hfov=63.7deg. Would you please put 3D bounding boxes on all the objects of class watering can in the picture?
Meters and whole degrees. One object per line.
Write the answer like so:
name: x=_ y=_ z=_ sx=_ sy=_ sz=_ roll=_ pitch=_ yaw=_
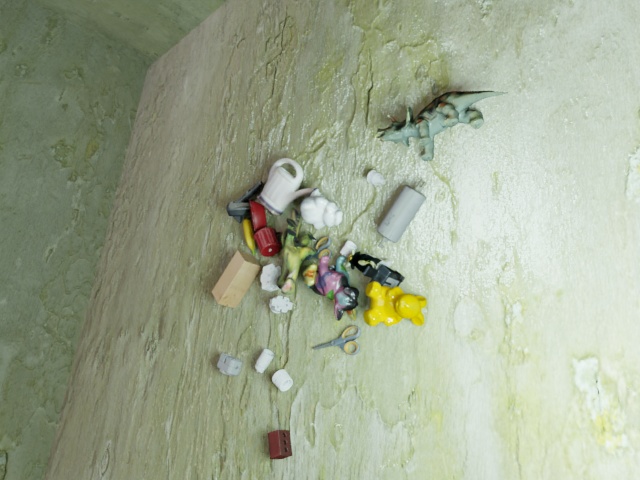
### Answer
watering can: x=-0.131 y=-0.189 z=2.008 sx=0.222 sy=0.103 sz=0.354 roll=-56 pitch=41 yaw=12

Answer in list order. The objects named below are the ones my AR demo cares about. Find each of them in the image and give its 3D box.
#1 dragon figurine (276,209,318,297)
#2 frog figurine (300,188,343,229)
dragon figurine: x=-0.114 y=0.062 z=1.858 sx=0.239 sy=0.122 sz=0.417 roll=-63 pitch=15 yaw=19
frog figurine: x=0.006 y=-0.091 z=1.813 sx=0.162 sy=0.123 sz=0.134 roll=50 pitch=142 yaw=38
